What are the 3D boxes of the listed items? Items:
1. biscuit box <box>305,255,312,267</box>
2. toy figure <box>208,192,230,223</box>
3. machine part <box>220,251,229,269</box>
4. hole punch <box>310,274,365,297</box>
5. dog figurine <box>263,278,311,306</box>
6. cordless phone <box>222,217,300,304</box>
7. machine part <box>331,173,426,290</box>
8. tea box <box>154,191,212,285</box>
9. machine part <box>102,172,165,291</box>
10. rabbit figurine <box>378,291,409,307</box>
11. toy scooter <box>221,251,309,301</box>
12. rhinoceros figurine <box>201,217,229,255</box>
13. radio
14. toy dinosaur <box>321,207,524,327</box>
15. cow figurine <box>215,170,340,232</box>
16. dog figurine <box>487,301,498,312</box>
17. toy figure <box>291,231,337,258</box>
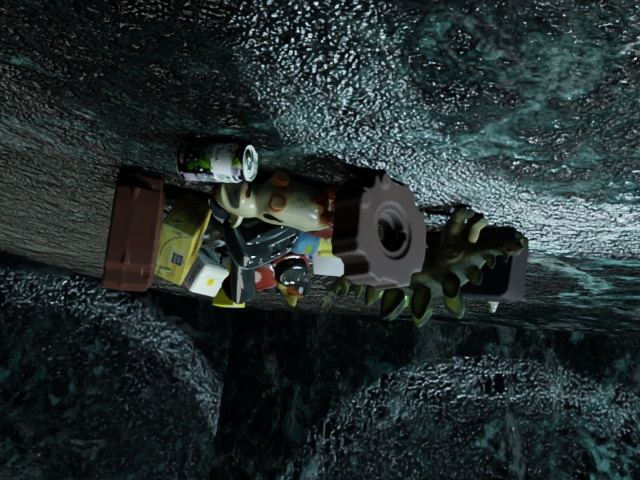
[{"bbox_3d":[-0.051,0.035,1.338,0.059,0.063,0.202,12,167,-15],"label":"biscuit box"},{"bbox_3d":[-0.175,-0.058,1.013,0.064,0.058,0.154,46,170,5],"label":"toy figure"},{"bbox_3d":[-0.159,0.037,1.209,0.139,0.039,0.084,-9,168,15],"label":"machine part"},{"bbox_3d":[0.052,0.065,1.319,0.142,0.092,0.115,-23,141,17],"label":"hole punch"},{"bbox_3d":[-0.133,0.107,1.478,0.191,0.108,0.219,13,-175,-36],"label":"dog figurine"},{"bbox_3d":[-0.106,0.029,0.992,0.089,0.184,0.146,31,-140,33],"label":"cordless phone"},{"bbox_3d":[0.092,-0.011,0.802,0.179,0.179,0.056,18,161,-41],"label":"machine part"},{"bbox_3d":[-0.272,-0.001,1.056,0.068,0.098,0.169,25,139,-4],"label":"tea box"},{"bbox_3d":[-0.340,-0.010,0.981,0.087,0.201,0.201,10,168,-20],"label":"machine part"},{"bbox_3d":[0.163,0.065,1.206,0.121,0.159,0.170,17,152,2],"label":"rabbit figurine"},{"bbox_3d":[-0.122,0.049,1.112,0.184,0.135,0.075,-18,133,-12],"label":"toy scooter"},{"bbox_3d":[-0.231,-0.015,1.196,0.112,0.073,0.190,3,167,27],"label":"rhinoceros figurine"},{"bbox_3d":[0.282,0.052,1.054,0.230,0.131,0.073,-4,162,43],"label":"radio"},{"bbox_3d":[0.162,0.054,0.984,0.105,0.198,0.472,20,161,-33],"label":"toy dinosaur"},{"bbox_3d":[-0.075,-0.062,0.879,0.195,0.085,0.127,12,161,-22],"label":"cow figurine"},{"bbox_3d":[0.314,0.052,1.157,0.191,0.121,0.172,23,136,11],"label":"dog figurine"},{"bbox_3d":[-0.002,-0.007,1.082,0.180,0.082,0.089,3,-173,-12],"label":"toy figure"}]
